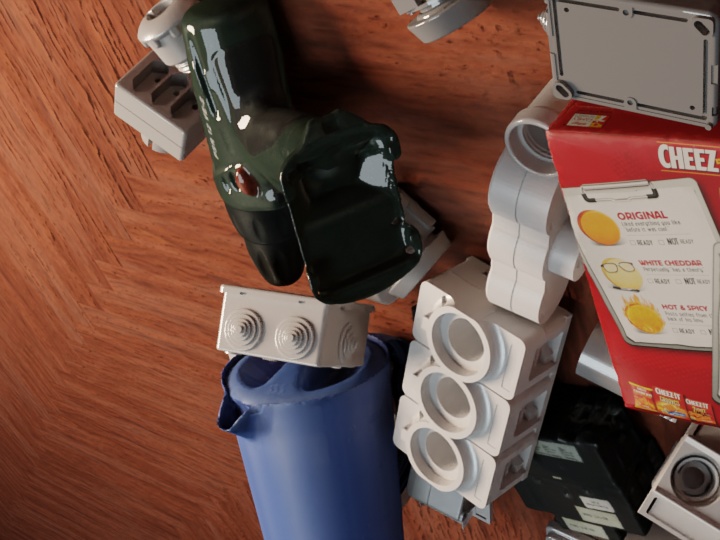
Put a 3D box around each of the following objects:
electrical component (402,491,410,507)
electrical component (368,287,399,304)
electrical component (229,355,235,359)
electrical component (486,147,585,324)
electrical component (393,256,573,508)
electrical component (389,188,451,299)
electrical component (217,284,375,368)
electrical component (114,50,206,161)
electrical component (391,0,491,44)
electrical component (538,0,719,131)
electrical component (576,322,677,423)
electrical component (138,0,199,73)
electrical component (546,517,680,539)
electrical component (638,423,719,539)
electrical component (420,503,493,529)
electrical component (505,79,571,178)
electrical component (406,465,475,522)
[{"bbox_3d":[0.005,0.176,1.002,0.099,0.099,0.064,28,142,19],"label":"electrical component"},{"bbox_3d":[0.000,0.000,0.820,0.078,0.040,0.040,15,143,36],"label":"electrical component"},{"bbox_3d":[-0.059,0.081,0.979,0.113,0.057,0.078,25,147,23],"label":"electrical component"},{"bbox_3d":[0.121,-0.017,0.651,0.074,0.052,0.138,24,147,23],"label":"electrical component"},{"bbox_3d":[0.080,0.081,0.756,0.089,0.062,0.150,33,130,33],"label":"electrical component"},{"bbox_3d":[0.026,-0.017,0.752,0.057,0.058,0.078,41,151,2],"label":"electrical component"},{"bbox_3d":[-0.047,0.042,0.785,0.100,0.048,0.100,8,179,22],"label":"electrical component"},{"bbox_3d":[-0.147,-0.115,0.818,0.066,0.047,0.076,36,150,6],"label":"electrical component"},{"bbox_3d":[0.038,-0.154,0.564,0.066,0.048,0.055,-11,117,52],"label":"electrical component"},{"bbox_3d":[0.130,-0.115,0.498,0.096,0.061,0.061,19,145,31],"label":"electrical component"},{"bbox_3d":[0.187,0.067,0.702,0.081,0.043,0.043,27,148,20],"label":"electrical component"},{"bbox_3d":[-0.117,-0.155,0.736,0.048,0.048,0.062,3,143,46],"label":"electrical component"},{"bbox_3d":[0.217,0.247,0.902,0.109,0.056,0.108,20,145,30],"label":"electrical component"},{"bbox_3d":[0.261,0.162,0.724,0.121,0.078,0.063,31,179,13],"label":"electrical component"},{"bbox_3d":[0.087,0.186,0.954,0.081,0.063,0.042,24,146,24],"label":"electrical component"},{"bbox_3d":[0.107,-0.080,0.587,0.040,0.046,0.040,27,148,19],"label":"electrical component"},{"bbox_3d":[0.084,0.151,0.888,0.061,0.096,0.061,23,117,26],"label":"electrical component"}]
